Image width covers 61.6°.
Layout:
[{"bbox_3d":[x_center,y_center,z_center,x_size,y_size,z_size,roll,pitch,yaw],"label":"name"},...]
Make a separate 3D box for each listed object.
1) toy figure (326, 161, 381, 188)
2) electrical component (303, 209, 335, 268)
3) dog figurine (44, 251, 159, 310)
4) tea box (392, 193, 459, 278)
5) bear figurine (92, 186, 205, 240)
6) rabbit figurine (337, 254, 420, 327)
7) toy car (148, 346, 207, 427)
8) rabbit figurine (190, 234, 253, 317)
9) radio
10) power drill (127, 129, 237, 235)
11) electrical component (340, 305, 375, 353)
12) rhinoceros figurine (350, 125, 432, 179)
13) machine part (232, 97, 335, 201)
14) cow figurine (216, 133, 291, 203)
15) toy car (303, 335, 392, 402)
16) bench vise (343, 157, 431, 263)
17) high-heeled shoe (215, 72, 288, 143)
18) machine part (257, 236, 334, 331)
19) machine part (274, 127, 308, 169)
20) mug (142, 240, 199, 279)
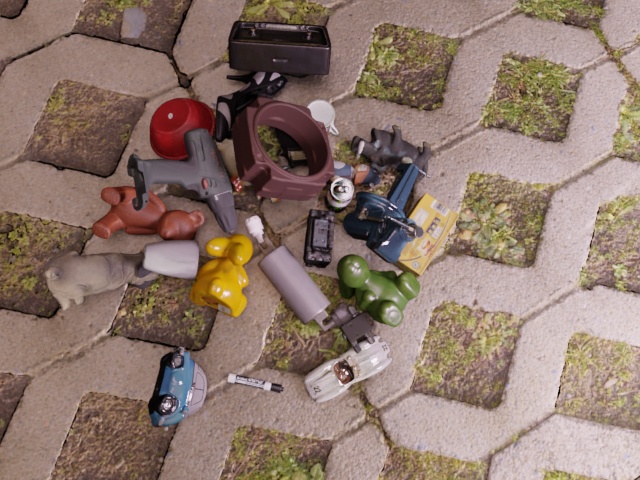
[{"bbox_3d":[0.065,-0.150,1.232,0.155,0.057,0.064,2,62,-3],"label":"toy figure"},{"bbox_3d":[-0.002,-0.004,1.163,0.058,0.134,0.115,4,78,-5],"label":"electrical component"},{"bbox_3d":[-0.437,0.061,1.098,0.191,0.172,0.121,-13,92,0],"label":"dog figurine"},{"bbox_3d":[0.227,-0.009,1.218,0.098,0.068,0.169,36,80,3],"label":"tea box"},{"bbox_3d":[-0.359,-0.036,1.145,0.196,0.132,0.120,28,111,4],"label":"bear figurine"},{"bbox_3d":[0.104,0.086,1.147,0.170,0.159,0.121,42,76,-16],"label":"rabbit figurine"},{"bbox_3d":[-0.286,0.306,1.105,0.103,0.109,0.161,20,66,-24],"label":"toy car"},{"bbox_3d":[-0.201,0.054,1.140,0.122,0.162,0.173,20,60,11],"label":"rabbit figurine"},{"bbox_3d":[-0.092,-0.444,1.239,0.230,0.073,0.131,3,44,-5],"label":"radio"},{"bbox_3d":[-0.280,-0.111,1.108,0.207,0.086,0.231,-12,93,-29],"label":"power drill"},{"bbox_3d":[0.075,0.188,1.143,0.063,0.021,0.094,-30,83,-12],"label":"electrical component"},{"bbox_3d":[0.165,-0.203,1.252,0.190,0.073,0.112,21,89,-3],"label":"rhinoceros figurine"},{"bbox_3d":[-0.075,-0.190,1.130,0.201,0.087,0.201,3,64,-34],"label":"machine part"},{"bbox_3d":[-0.150,-0.165,1.208,0.127,0.085,0.195,-37,83,-5],"label":"cow figurine"},{"bbox_3d":[0.061,0.276,1.157,0.202,0.056,0.073,-28,83,-9],"label":"toy car"},{"bbox_3d":[0.155,-0.076,1.156,0.128,0.224,0.240,34,76,-23],"label":"bench vise"},{"bbox_3d":[-0.153,-0.297,1.202,0.145,0.086,0.249,7,56,-5],"label":"high-heeled shoe"},{"bbox_3d":[-0.057,0.097,1.169,0.079,0.079,0.243,-37,86,-10],"label":"machine part"},{"bbox_3d":[-0.066,-0.229,1.239,0.084,0.039,0.139,-18,76,-33],"label":"machine part"},{"bbox_3d":[-0.311,0.033,1.112,0.107,0.110,0.080,7,100,-22],"label":"mug"}]
